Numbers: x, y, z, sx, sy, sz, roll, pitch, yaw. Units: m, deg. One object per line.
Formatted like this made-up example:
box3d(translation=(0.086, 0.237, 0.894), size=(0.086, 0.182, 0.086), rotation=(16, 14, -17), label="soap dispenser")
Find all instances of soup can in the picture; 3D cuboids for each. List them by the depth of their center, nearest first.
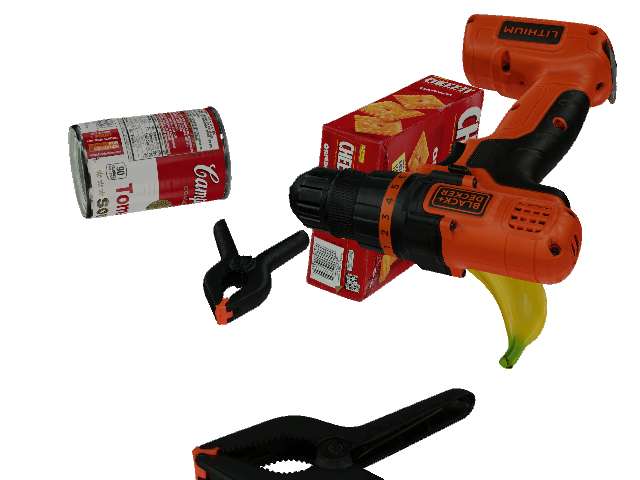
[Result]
box3d(translation=(-0.121, -0.055, 0.755), size=(0.102, 0.068, 0.069), rotation=(-10, 3, -19), label="soup can")

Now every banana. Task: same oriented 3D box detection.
box3d(translation=(0.121, 0.018, 0.842), size=(0.069, 0.037, 0.198), rotation=(-16, 42, -21), label="banana")

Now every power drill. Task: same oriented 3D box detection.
box3d(translation=(0.092, -0.061, 0.667), size=(0.185, 0.187, 0.057), rotation=(14, -33, 27), label="power drill")

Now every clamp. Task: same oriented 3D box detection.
box3d(translation=(0.017, 0.154, 0.754), size=(0.210, 0.036, 0.164), rotation=(3, 29, 11), label="clamp")
box3d(translation=(-0.080, 0.034, 1.257), size=(0.120, 0.039, 0.171), rotation=(-2, 40, 10), label="clamp")

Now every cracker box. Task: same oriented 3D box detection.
box3d(translation=(0.077, -0.056, 1.041), size=(0.072, 0.164, 0.213), rotation=(21, 30, 28), label="cracker box")
